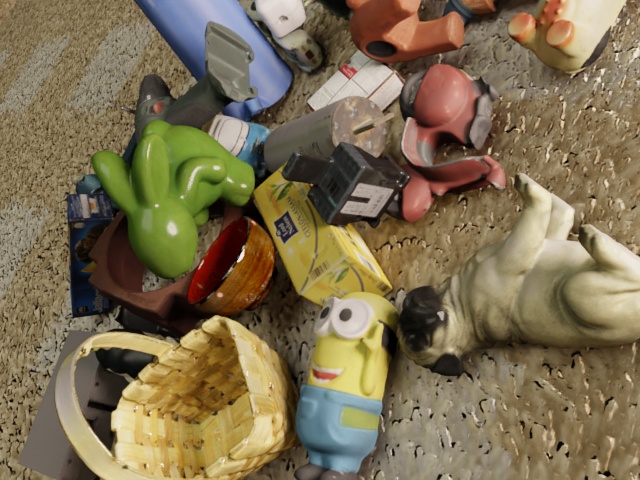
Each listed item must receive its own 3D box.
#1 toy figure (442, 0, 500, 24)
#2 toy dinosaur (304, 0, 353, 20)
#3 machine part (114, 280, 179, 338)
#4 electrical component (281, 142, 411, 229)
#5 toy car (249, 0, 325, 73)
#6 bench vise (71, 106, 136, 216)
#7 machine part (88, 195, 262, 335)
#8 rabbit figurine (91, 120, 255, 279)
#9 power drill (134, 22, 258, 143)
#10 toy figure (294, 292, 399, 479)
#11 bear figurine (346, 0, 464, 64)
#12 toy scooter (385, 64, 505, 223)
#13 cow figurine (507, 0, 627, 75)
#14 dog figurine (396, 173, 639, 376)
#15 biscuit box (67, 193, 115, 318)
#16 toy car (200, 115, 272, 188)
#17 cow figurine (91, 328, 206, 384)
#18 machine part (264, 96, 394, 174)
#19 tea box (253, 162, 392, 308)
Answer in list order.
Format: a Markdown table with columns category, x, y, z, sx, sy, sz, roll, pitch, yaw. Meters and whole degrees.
| category | x | y | z | sx | sy | sz | roll | pitch | yaw |
| --- | --- | --- | --- | --- | --- | --- | --- | --- | --- |
| toy figure | 0.214 | -0.306 | 0.643 | 0.155 | 0.057 | 0.064 | -17 | 17 | 32 |
| toy dinosaur | 0.060 | -0.496 | 0.838 | 0.192 | 0.131 | 0.405 | -17 | 50 | 29 |
| machine part | -0.232 | 0.102 | 0.762 | 0.139 | 0.039 | 0.084 | -10 | 67 | 31 |
| electrical component | 0.024 | -0.056 | 0.533 | 0.074 | 0.119 | 0.048 | -55 | 50 | 25 |
| toy car | -0.057 | -0.329 | 0.851 | 0.056 | 0.073 | 0.202 | -44 | 47 | 7 |
| bench vise | -0.306 | -0.097 | 0.864 | 0.224 | 0.129 | 0.240 | 39 | 109 | 37 |
| machine part | -0.186 | 0.012 | 0.715 | 0.202 | 0.087 | 0.201 | 16 | 65 | 29 |
| rabbit figurine | -0.154 | -0.046 | 0.574 | 0.121 | 0.158 | 0.170 | -16 | 44 | 19 |
| power drill | -0.178 | -0.187 | 0.709 | 0.207 | 0.086 | 0.232 | -29 | 55 | 29 |
| toy figure | 0.025 | 0.137 | 0.513 | 0.082 | 0.089 | 0.180 | 4 | 76 | 23 |
| bear figurine | 0.103 | -0.320 | 0.653 | 0.132 | 0.120 | 0.196 | -3 | 70 | 51 |
| toy scooter | 0.139 | -0.102 | 0.564 | 0.135 | 0.075 | 0.184 | 9 | 78 | 44 |
| cow figurine | 0.281 | -0.261 | 0.533 | 0.086 | 0.127 | 0.194 | 32 | 101 | 45 |
| dog figurine | 0.169 | 0.067 | 0.443 | 0.190 | 0.121 | 0.172 | -55 | 41 | 18 |
| biscuit box | -0.343 | 0.028 | 0.804 | 0.063 | 0.059 | 0.202 | 59 | 143 | 41 |
| toy car | -0.143 | -0.132 | 0.785 | 0.162 | 0.102 | 0.109 | 3 | 68 | 41 |
| cow figurine | -0.213 | 0.149 | 0.678 | 0.168 | 0.098 | 0.068 | 0 | 58 | 38 |
| machine part | 0.000 | -0.116 | 0.647 | 0.243 | 0.079 | 0.079 | -1 | 63 | 59 |
| tea box | -0.001 | -0.002 | 0.601 | 0.068 | 0.098 | 0.170 | -40 | 45 | 12 |
